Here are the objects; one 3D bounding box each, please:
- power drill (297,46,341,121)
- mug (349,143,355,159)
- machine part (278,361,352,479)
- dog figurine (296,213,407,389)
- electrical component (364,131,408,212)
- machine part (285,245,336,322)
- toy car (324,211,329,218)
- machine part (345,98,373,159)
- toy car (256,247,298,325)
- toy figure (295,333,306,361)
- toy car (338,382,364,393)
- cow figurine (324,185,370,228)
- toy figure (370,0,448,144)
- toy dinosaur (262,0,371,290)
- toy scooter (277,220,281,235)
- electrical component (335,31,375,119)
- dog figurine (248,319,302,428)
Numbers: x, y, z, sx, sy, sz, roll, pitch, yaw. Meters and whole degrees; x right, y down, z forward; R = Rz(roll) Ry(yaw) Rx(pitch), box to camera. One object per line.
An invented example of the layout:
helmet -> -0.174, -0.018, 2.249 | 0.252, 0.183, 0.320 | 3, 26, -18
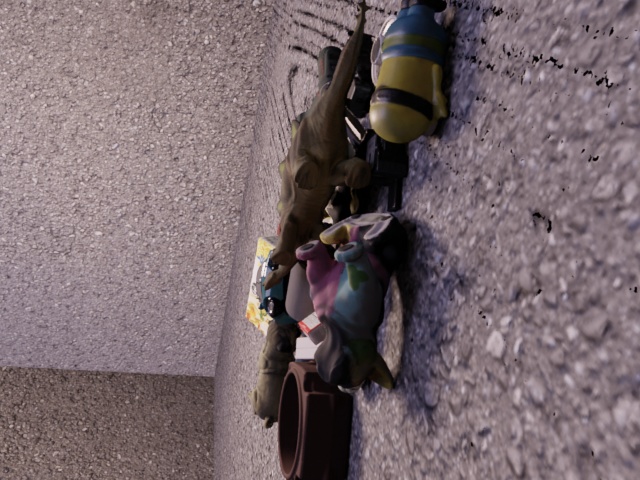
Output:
power drill -> 0.006, -0.280, 1.144 | 0.207, 0.086, 0.232 | 112, 161, -58
mug -> 0.037, -0.166, 0.971 | 0.107, 0.081, 0.109 | -113, 21, -43
machine part -> -0.016, 0.319, 0.940 | 0.201, 0.087, 0.201 | 164, 112, -73
dog figurine -> 0.056, 0.090, 0.724 | 0.109, 0.191, 0.219 | 2, 113, 40
electrical component -> 0.093, -0.102, 0.780 | 0.075, 0.048, 0.119 | 158, 119, -75
machine part -> -0.019, 0.076, 0.976 | 0.243, 0.079, 0.079 | 102, 167, -51
toy car -> -0.002, -0.003, 1.050 | 0.089, 0.053, 0.201 | -112, 19, -68
machine part -> 0.063, -0.175, 0.884 | 0.139, 0.039, 0.084 | 61, 156, 23
toy car -> -0.085, 0.090, 1.099 | 0.103, 0.109, 0.161 | -1, 95, 44
toy figure -> -0.025, 0.239, 1.077 | 0.064, 0.057, 0.154 | 10, 93, 38
toy car -> 0.051, 0.132, 0.820 | 0.073, 0.056, 0.201 | -166, 81, -75
cow figurine -> 0.041, -0.049, 0.931 | 0.098, 0.068, 0.167 | -113, 31, -52
toy figure -> 0.110, -0.211, 0.673 | 0.082, 0.089, 0.180 | -150, 65, -81
toy dinosaur -> -0.005, -0.122, 0.822 | 0.470, 0.105, 0.199 | -65, 24, 24
toy scooter -> -0.075, 0.024, 1.335 | 0.135, 0.075, 0.184 | 139, 131, -67
electrical component -> 0.065, -0.287, 0.958 | 0.114, 0.058, 0.134 | 110, 162, -48
dog figurine -> -0.091, 0.276, 1.120 | 0.190, 0.121, 0.172 | 96, 170, -45
